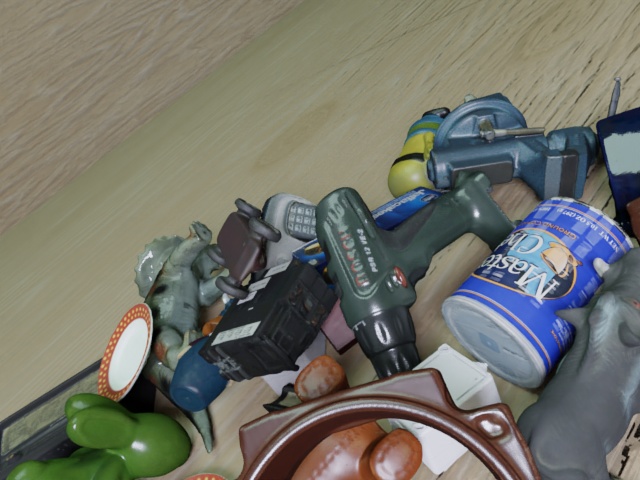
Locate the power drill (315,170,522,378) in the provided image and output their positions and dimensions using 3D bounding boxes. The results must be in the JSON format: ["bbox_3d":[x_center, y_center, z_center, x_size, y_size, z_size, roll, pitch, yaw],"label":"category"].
[{"bbox_3d":[0.112,0.029,0.564,0.207,0.086,0.232,-28,70,-7],"label":"power drill"}]

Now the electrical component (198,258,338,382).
[{"bbox_3d":[-0.049,0.081,0.571,0.115,0.058,0.134,-18,28,42],"label":"electrical component"}]

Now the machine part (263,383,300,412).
[{"bbox_3d":[-0.036,0.204,0.537,0.084,0.039,0.139,0,40,32],"label":"machine part"}]

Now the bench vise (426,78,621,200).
[{"bbox_3d":[0.242,-0.137,0.690,0.224,0.128,0.241,-17,34,14],"label":"bench vise"}]

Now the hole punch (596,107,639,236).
[{"bbox_3d":[0.344,-0.076,0.532,0.142,0.092,0.116,-13,39,26],"label":"hole punch"}]

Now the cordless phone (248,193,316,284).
[{"bbox_3d":[0.005,0.021,0.725,0.184,0.088,0.146,8,75,1],"label":"cordless phone"}]

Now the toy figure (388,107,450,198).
[{"bbox_3d":[0.156,-0.122,0.796,0.089,0.082,0.180,-25,33,38],"label":"toy figure"}]

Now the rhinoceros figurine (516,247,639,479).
[{"bbox_3d":[0.203,0.092,0.391,0.190,0.112,0.073,-52,30,-15],"label":"rhinoceros figurine"}]

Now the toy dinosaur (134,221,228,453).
[{"bbox_3d":[-0.201,0.119,0.759,0.192,0.131,0.405,-36,34,30],"label":"toy dinosaur"}]

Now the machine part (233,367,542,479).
[{"bbox_3d":[0.040,0.191,0.320,0.201,0.087,0.201,-19,67,8],"label":"machine part"}]

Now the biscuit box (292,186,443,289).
[{"bbox_3d":[0.070,0.004,0.670,0.203,0.062,0.059,-28,29,-15],"label":"biscuit box"}]

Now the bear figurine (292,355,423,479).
[{"bbox_3d":[-0.026,0.208,0.427,0.196,0.131,0.120,-37,62,-20],"label":"bear figurine"}]

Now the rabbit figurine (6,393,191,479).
[{"bbox_3d":[-0.231,0.242,0.584,0.170,0.159,0.121,-31,15,-28],"label":"rabbit figurine"}]

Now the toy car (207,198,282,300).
[{"bbox_3d":[-0.090,0.008,0.636,0.089,0.053,0.202,-58,21,1],"label":"toy car"}]

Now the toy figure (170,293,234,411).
[{"bbox_3d":[-0.117,0.122,0.620,0.058,0.064,0.154,-28,21,36],"label":"toy figure"}]

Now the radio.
[{"bbox_3d":[-0.335,0.254,0.721,0.230,0.073,0.131,-33,29,1],"label":"radio"}]

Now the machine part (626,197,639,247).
[{"bbox_3d":[0.343,-0.014,0.419,0.179,0.056,0.179,-19,52,27],"label":"machine part"}]
